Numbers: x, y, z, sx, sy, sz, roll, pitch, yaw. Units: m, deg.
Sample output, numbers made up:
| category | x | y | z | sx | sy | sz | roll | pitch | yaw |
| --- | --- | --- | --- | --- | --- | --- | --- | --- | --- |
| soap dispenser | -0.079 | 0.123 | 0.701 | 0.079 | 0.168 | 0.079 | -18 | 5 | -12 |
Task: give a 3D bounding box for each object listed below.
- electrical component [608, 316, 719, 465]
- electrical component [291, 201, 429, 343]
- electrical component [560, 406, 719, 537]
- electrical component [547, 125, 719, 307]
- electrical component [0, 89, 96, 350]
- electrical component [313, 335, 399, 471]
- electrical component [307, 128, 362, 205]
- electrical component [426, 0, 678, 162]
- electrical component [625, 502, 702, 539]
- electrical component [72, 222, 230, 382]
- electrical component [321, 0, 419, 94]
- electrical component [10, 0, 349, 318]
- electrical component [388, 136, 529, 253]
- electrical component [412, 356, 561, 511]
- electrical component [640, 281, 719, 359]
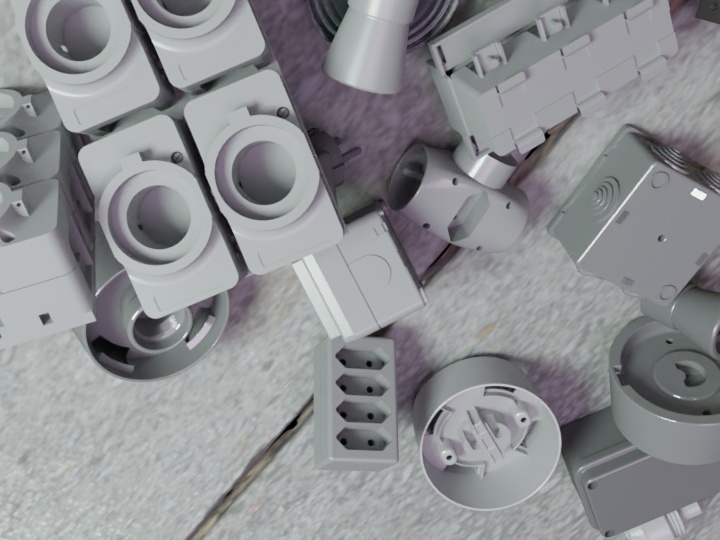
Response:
| category | x | y | z | sx | sy | sz | roll | pitch | yaw |
| --- | --- | --- | --- | --- | --- | --- | --- | --- | --- |
| electrical component | 0.227 | 0.087 | 0.752 | 0.108 | 0.108 | 0.060 | -12 | 131 | -6 |
| electrical component | 0.000 | 0.000 | 0.648 | 0.061 | 0.096 | 0.061 | -27 | 96 | 5 |
| electrical component | 0.215 | 0.143 | 0.815 | 0.113 | 0.057 | 0.078 | -23 | 126 | 2 |
| electrical component | 0.185 | -0.032 | 0.695 | 0.100 | 0.048 | 0.099 | 23 | 115 | -26 |
| electrical component | -0.187 | -0.029 | 0.543 | 0.089 | 0.150 | 0.061 | -17 | 127 | -2 |
| electrical component | -0.009 | 0.093 | 0.722 | 0.047 | 0.083 | 0.075 | 5 | 160 | -17 |
| electrical component | -0.034 | -0.057 | 0.619 | 0.077 | 0.066 | 0.047 | -31 | 131 | -29 |
| electrical component | 0.108 | -0.117 | 0.596 | 0.121 | 0.063 | 0.078 | -31 | 126 | -6 |
| electrical component | 0.244 | 0.202 | 0.870 | 0.062 | 0.043 | 0.043 | -26 | 125 | 3 |
| electrical component | -0.132 | 0.017 | 0.656 | 0.099 | 0.064 | 0.099 | -15 | 127 | -21 |
| electrical component | 0.009 | -0.128 | 0.549 | 0.044 | 0.044 | 0.065 | 8 | 116 | -19 |
| electrical component | -0.090 | -0.082 | 0.532 | 0.105 | 0.060 | 0.186 | -23 | 94 | 2 |
| electrical component | 0.069 | -0.057 | 0.653 | 0.077 | 0.043 | 0.079 | 21 | 115 | -26 |
| electrical component | 0.087 | 0.113 | 0.758 | 0.099 | 0.064 | 0.099 | -6 | 125 | -10 |
| electrical component | 0.225 | 0.027 | 0.733 | 0.044 | 0.065 | 0.044 | -23 | 127 | -34 |
